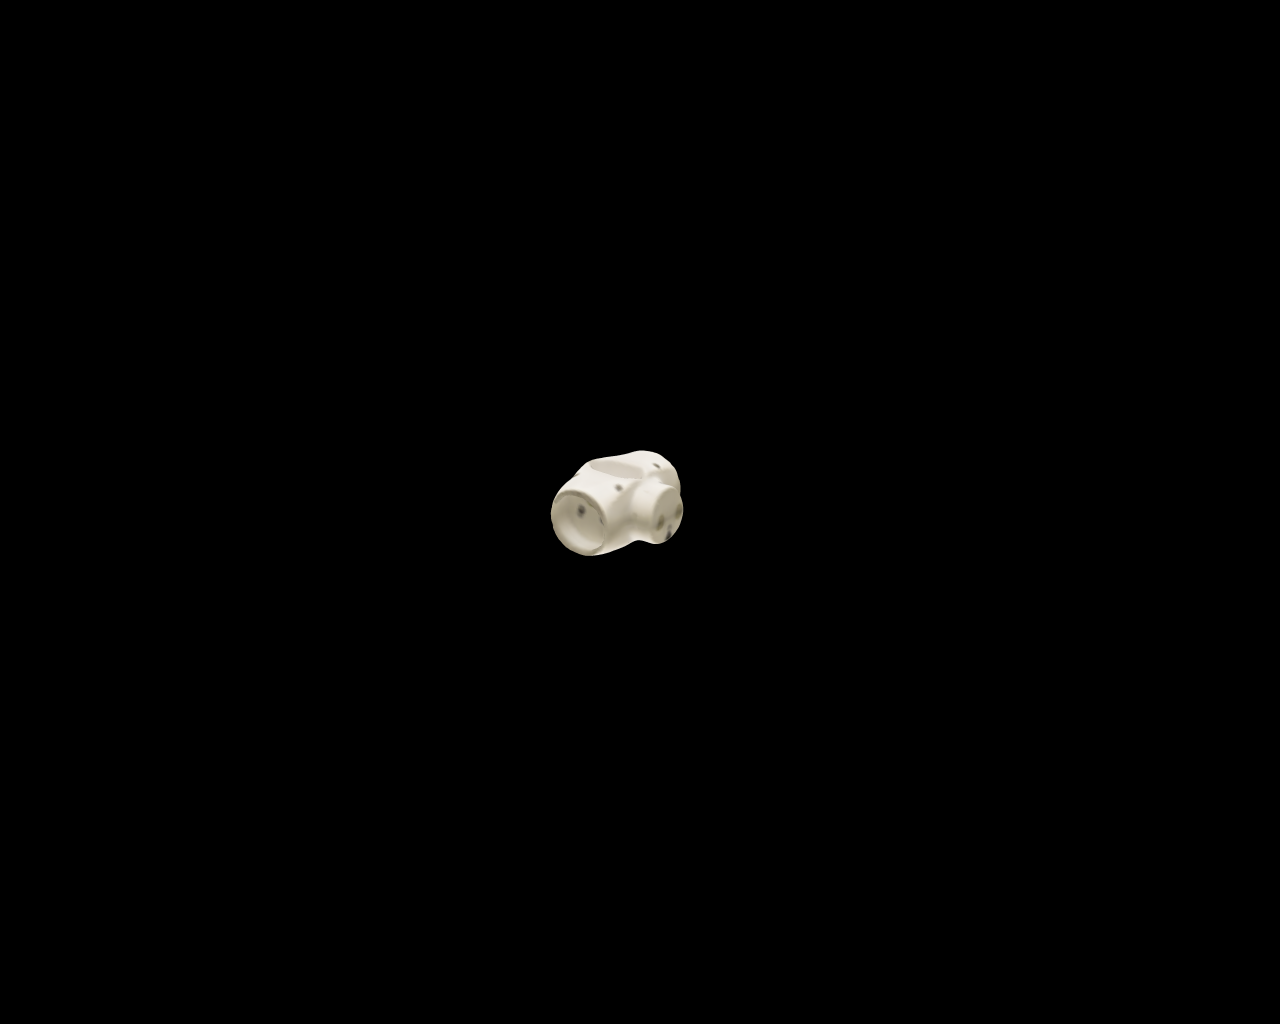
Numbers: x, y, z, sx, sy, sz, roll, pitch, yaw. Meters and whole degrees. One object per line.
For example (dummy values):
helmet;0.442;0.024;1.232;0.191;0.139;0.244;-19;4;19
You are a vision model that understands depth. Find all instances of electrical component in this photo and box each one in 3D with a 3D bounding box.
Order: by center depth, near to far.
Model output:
electrical component;0.001;-0.003;0.650;0.079;0.043;0.077;17;29;32
